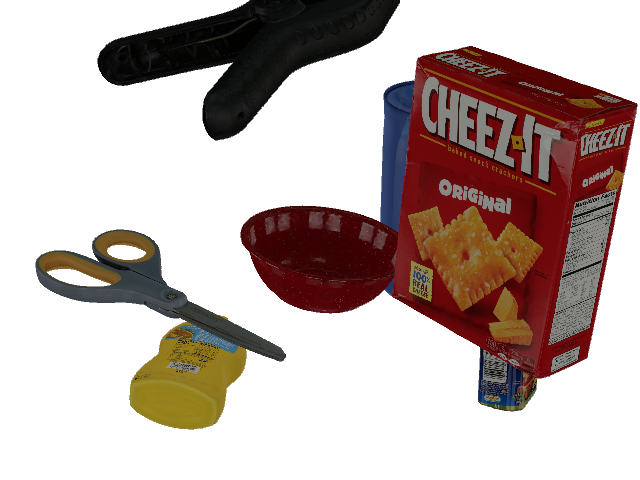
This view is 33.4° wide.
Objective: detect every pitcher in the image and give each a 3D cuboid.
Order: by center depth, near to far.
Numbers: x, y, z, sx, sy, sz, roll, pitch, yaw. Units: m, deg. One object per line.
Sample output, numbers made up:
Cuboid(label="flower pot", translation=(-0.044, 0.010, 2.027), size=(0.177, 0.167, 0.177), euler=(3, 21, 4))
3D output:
Cuboid(label="pitcher", translation=(0.123, -0.048, 1.198), size=(0.149, 0.243, 0.145), euler=(-6, 28, -19))

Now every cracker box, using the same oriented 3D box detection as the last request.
Cuboid(label="cracker box", translation=(0.140, -0.023, 0.825), size=(0.071, 0.214, 0.164), euler=(-18, 34, -36))

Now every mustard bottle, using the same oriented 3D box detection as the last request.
Cuboid(label="mustard bottle", translation=(-0.133, 0.131, 1.167), size=(0.096, 0.058, 0.191), euler=(9, 24, 8))

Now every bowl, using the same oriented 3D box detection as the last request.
Cuboid(label="bowl", translation=(0.002, 0.023, 1.010), size=(0.162, 0.055, 0.162), euler=(6, 24, -3))

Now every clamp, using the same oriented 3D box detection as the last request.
Cuboid(label="clamp", translation=(-0.021, -0.104, 0.559), size=(0.171, 0.039, 0.120), euler=(-27, 43, -17))

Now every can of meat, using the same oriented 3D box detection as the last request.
Cuboid(label="can of meat", translation=(0.209, 0.134, 1.179), size=(0.058, 0.084, 0.102), euler=(6, 11, 23))

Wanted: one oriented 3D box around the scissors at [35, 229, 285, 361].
Cuboid(label="scissors", translation=(-0.100, 0.032, 0.739), size=(0.202, 0.016, 0.096), euler=(13, 31, 17))
